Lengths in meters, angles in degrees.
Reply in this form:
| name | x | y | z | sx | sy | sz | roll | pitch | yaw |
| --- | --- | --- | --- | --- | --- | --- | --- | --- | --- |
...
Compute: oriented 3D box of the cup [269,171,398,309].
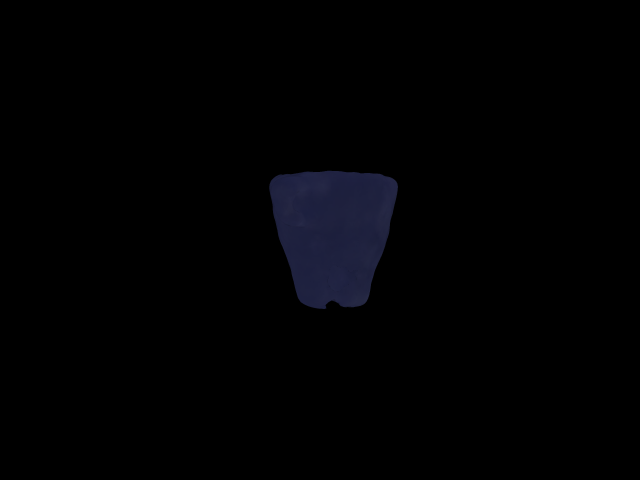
| name | x | y | z | sx | sy | sz | roll | pitch | yaw |
| --- | --- | --- | --- | --- | --- | --- | --- | --- | --- |
| cup | 0.004 | 0.001 | 0.400 | 0.091 | 0.095 | 0.118 | 1 | 3 | 28 |
